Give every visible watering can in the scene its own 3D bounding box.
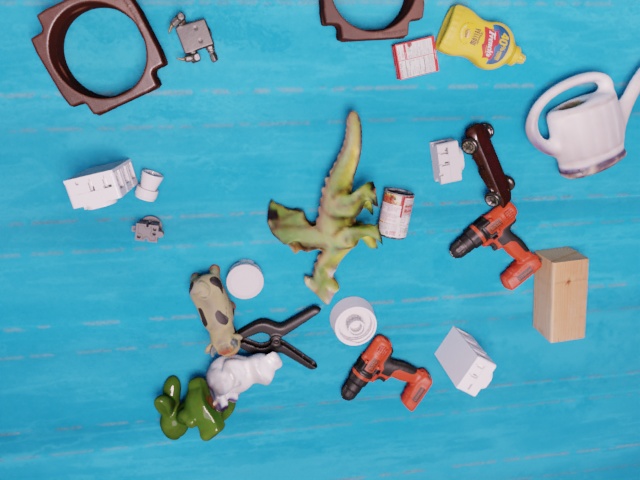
[{"bbox_3d":[0.623,-0.268,1.135,0.348,0.221,0.105,-22,18,-2],"label":"watering can"}]

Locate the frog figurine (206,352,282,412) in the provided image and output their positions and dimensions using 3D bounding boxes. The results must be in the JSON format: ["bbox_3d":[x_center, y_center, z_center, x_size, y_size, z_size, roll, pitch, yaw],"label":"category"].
[{"bbox_3d":[-0.172,0.291,1.159,0.159,0.124,0.136,-43,-28,7],"label":"frog figurine"}]

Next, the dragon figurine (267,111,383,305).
[{"bbox_3d":[0.003,-0.056,1.111,0.242,0.405,0.124,-11,16,3],"label":"dragon figurine"}]
